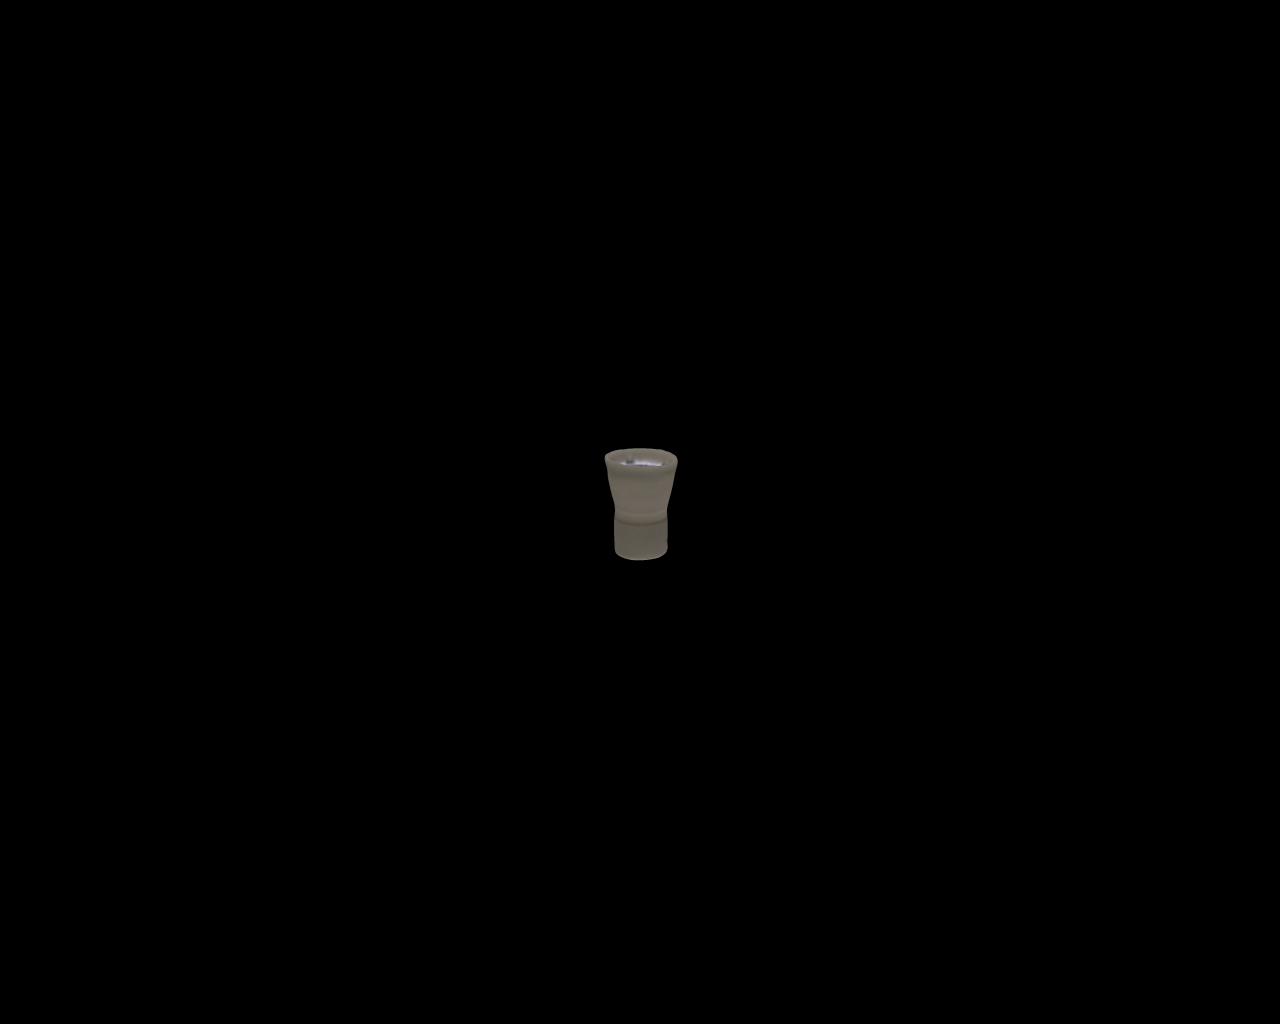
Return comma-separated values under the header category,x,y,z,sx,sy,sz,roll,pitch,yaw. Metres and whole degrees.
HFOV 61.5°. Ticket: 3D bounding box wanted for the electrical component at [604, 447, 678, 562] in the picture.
category,x,y,z,sx,sy,sz,roll,pitch,yaw
electrical component,0.001,-0.003,0.650,0.044,0.065,0.044,0,17,0
